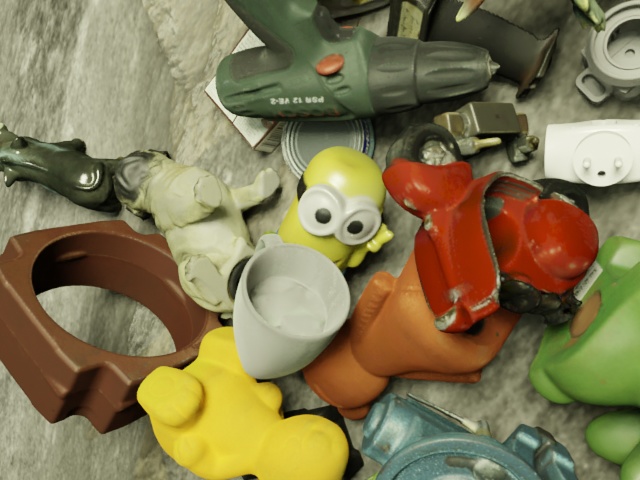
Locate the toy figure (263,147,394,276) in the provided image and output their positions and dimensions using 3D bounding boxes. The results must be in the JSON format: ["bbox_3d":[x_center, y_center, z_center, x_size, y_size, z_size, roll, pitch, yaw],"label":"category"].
[{"bbox_3d":[-0.005,-0.002,0.482,0.180,0.082,0.089,118,144,-45],"label":"toy figure"}]

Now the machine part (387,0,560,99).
[{"bbox_3d":[0.116,-0.161,0.433,0.139,0.084,0.039,25,69,15],"label":"machine part"}]

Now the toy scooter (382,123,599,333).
[{"bbox_3d":[0.118,0.009,0.360,0.075,0.184,0.135,-39,38,50],"label":"toy scooter"}]

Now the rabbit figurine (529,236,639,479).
[{"bbox_3d":[0.246,0.103,0.362,0.170,0.121,0.159,31,101,6],"label":"rabbit figurine"}]

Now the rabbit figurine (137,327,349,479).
[{"bbox_3d":[-0.058,0.178,0.462,0.173,0.122,0.162,11,108,27],"label":"rabbit figurine"}]

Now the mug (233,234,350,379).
[{"bbox_3d":[-0.037,0.057,0.429,0.110,0.081,0.107,62,145,31],"label":"mug"}]

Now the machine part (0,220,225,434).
[{"bbox_3d":[-0.210,0.077,0.543,0.201,0.201,0.087,43,116,17],"label":"machine part"}]

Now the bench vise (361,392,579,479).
[{"bbox_3d":[0.122,0.206,0.354,0.223,0.240,0.129,40,109,-2],"label":"bench vise"}]

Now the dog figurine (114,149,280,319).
[{"bbox_3d":[-0.142,-0.008,0.572,0.191,0.121,0.172,10,96,40],"label":"dog figurine"}]

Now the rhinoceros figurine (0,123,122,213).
[{"bbox_3d":[-0.323,-0.084,0.640,0.190,0.112,0.073,21,106,16],"label":"rhinoceros figurine"}]

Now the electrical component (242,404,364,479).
[{"bbox_3d":[-0.024,0.215,0.546,0.119,0.047,0.075,-27,81,27],"label":"electrical component"}]

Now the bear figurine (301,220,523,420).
[{"bbox_3d":[0.066,0.078,0.466,0.120,0.132,0.196,43,141,-6],"label":"bear figurine"}]

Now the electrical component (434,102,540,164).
[{"bbox_3d":[0.122,-0.078,0.423,0.078,0.102,0.045,-27,75,49],"label":"electrical component"}]

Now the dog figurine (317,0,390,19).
[{"bbox_3d":[0.044,-0.313,0.437,0.192,0.108,0.219,-3,89,30],"label":"dog figurine"}]

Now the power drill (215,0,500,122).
[{"bbox_3d":[-0.005,-0.172,0.396,0.232,0.207,0.086,-2,61,31],"label":"power drill"}]

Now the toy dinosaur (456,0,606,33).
[{"bbox_3d":[0.238,-0.255,0.313,0.405,0.192,0.131,-26,59,-9],"label":"toy dinosaur"}]
